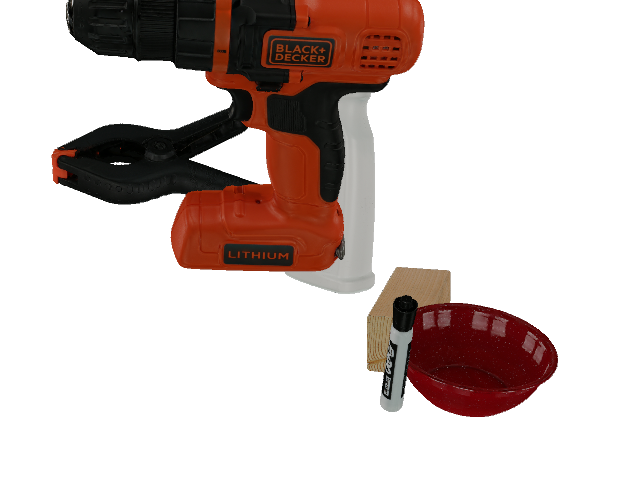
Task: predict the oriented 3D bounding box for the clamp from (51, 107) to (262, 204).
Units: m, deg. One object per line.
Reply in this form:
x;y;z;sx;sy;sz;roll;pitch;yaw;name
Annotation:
-0.121;-0.068;0.837;0.171;0.039;0.120;5;37;-10;clamp

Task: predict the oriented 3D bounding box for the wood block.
0.136;0.118;1.607;0.091;0.090;0.205;4;20;14;wood block

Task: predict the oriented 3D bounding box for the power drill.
-0.045;-0.064;0.599;0.184;0.057;0.188;3;-44;-7;power drill

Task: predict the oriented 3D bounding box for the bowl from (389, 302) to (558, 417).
0.145;0.123;1.034;0.162;0.055;0.162;4;26;-2;bowl

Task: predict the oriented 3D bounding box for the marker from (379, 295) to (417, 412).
0.061;0.089;0.835;0.020;0.121;0.020;2;41;-2;marker

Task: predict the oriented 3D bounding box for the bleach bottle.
0.020;-0.076;1.139;0.103;0.251;0.067;17;18;37;bleach bottle
